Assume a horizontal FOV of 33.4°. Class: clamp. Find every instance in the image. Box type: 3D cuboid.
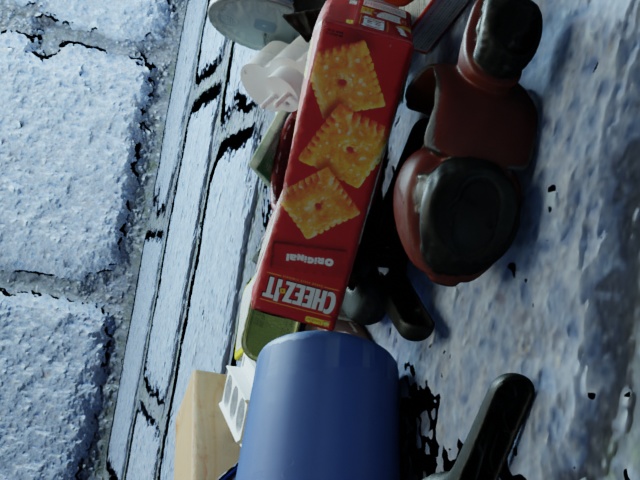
[{"bbox_3d":[0.049,0.022,0.826,0.210,0.036,0.164,126,152,-62],"label":"clamp"},{"bbox_3d":[0.083,0.169,0.605,0.120,0.039,0.172,-88,18,-48],"label":"clamp"}]

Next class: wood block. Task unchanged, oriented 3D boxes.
[{"bbox_3d":[-0.105,0.251,1.150,0.206,0.090,0.091,-97,23,-50],"label":"wood block"}]

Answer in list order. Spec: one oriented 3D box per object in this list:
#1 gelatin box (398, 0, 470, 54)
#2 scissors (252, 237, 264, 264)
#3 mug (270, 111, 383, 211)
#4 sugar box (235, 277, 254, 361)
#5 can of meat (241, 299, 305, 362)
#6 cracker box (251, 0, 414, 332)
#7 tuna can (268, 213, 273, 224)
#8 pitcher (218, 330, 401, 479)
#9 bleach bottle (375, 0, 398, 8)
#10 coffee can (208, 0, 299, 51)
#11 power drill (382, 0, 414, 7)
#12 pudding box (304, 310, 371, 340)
[{"bbox_3d":[0.090,-0.201,0.842,0.089,0.030,0.073,130,145,-62],"label":"gelatin box"},{"bbox_3d":[-0.044,-0.013,1.127,0.096,0.016,0.202,-56,1,-9],"label":"scissors"},{"bbox_3d":[0.003,-0.059,0.968,0.117,0.081,0.093,133,144,-64],"label":"mug"},{"bbox_3d":[-0.045,0.067,1.136,0.176,0.048,0.093,137,143,-61],"label":"sugar box"},{"bbox_3d":[-0.028,0.062,0.987,0.083,0.057,0.102,-23,-53,-71],"label":"can of meat"},{"bbox_3d":[0.009,-0.065,0.794,0.164,0.072,0.214,-80,5,-70],"label":"cracker box"},{"bbox_3d":[-0.006,0.001,0.956,0.086,0.086,0.034,-130,49,-71],"label":"tuna can"},{"bbox_3d":[-0.013,0.193,0.751,0.145,0.149,0.243,116,162,-57],"label":"pitcher"},{"bbox_3d":[0.065,-0.288,0.935,0.103,0.068,0.251,-164,86,-75],"label":"bleach bottle"},{"bbox_3d":[-0.035,-0.252,0.956,0.103,0.102,0.140,144,140,-69],"label":"coffee can"},{"bbox_3d":[0.076,-0.270,0.792,0.185,0.057,0.187,-28,44,57],"label":"power drill"},{"bbox_3d":[0.011,0.112,0.907,0.113,0.039,0.090,-121,42,-69],"label":"pudding box"}]
